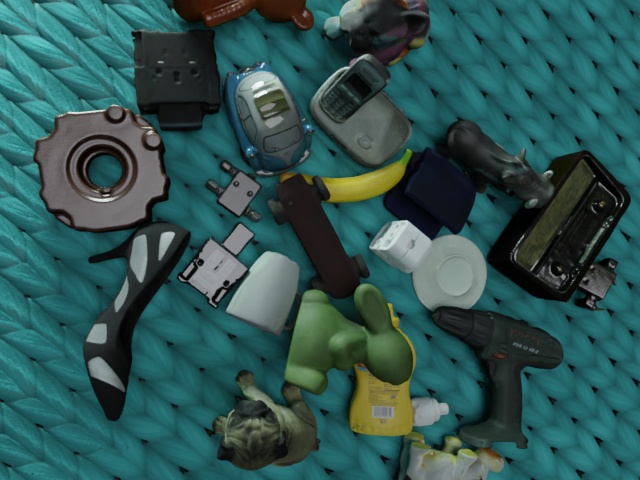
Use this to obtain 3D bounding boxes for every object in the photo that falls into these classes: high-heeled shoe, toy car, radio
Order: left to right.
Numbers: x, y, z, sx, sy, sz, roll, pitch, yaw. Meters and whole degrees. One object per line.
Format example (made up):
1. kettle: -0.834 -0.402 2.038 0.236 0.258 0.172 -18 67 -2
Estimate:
1. high-heeled shoe: -0.229 0.100 0.710 0.145 0.086 0.248 -11 79 -1
2. toy car: -0.069 -0.174 0.750 0.109 0.103 0.161 -23 98 -14
3. toy car: -0.002 -0.002 0.782 0.089 0.053 0.202 -29 108 1
4. radio: 0.393 -0.019 0.878 0.131 0.073 0.229 39 82 -10

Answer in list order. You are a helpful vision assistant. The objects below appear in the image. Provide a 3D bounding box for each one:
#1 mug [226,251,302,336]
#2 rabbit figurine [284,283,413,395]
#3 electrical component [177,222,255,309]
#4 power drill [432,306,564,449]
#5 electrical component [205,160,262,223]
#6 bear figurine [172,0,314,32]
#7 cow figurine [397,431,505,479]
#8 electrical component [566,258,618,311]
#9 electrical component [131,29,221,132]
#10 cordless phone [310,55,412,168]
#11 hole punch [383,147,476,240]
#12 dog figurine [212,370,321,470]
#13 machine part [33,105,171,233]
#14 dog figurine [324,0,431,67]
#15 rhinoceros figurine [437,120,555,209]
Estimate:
1. mug: -0.064 0.077 0.767 0.109 0.081 0.107 29 77 -29
2. rabbit figurine: 0.050 0.140 0.756 0.170 0.121 0.159 13 85 3
3. electrical component: -0.138 0.030 0.762 0.075 0.048 0.119 44 82 -11
4. power drill: 0.269 0.217 0.853 0.232 0.086 0.207 9 80 -16
5. electrical component: -0.116 -0.069 0.779 0.094 0.021 0.063 37 81 -10
6. bear figurine: -0.103 -0.351 0.729 0.196 0.132 0.120 -3 74 -8
7. cow figurine: 0.203 0.361 0.836 0.167 0.068 0.098 12 93 -10
8. electrical component: 0.463 0.074 0.914 0.078 0.045 0.102 24 81 16
9. electrical component: -0.196 -0.218 0.742 0.115 0.058 0.134 -6 91 -12
10. cordless phone: 0.076 -0.183 0.744 0.146 0.184 0.089 43 76 -10
11. hole punch: 0.177 -0.072 0.820 0.142 0.092 0.116 36 78 -8
12. dog figurine: -0.055 0.264 0.710 0.172 0.191 0.121 17 86 -15
13. machine part: -0.289 -0.092 0.720 0.179 0.056 0.179 0 91 -13
14. dog figurine: 0.101 -0.305 0.733 0.191 0.219 0.108 -30 101 -11
15. rhinoceros figurine: 0.275 -0.119 0.831 0.190 0.112 0.073 36 80 -4
